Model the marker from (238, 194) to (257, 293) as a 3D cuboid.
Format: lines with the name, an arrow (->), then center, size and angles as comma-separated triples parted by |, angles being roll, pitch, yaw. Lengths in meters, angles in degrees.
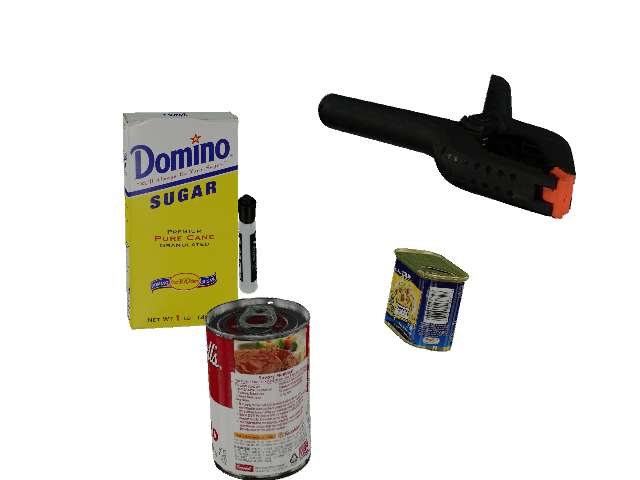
marker -> -0.074, 0.004, 1.082 | 0.020, 0.121, 0.020 | 1, 40, -1

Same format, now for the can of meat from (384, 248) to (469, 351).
can of meat -> 0.111, 0.063, 1.144 | 0.057, 0.084, 0.102 | 6, 14, -19

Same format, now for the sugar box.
sugar box -> -0.116, -0.017, 0.888 | 0.093, 0.176, 0.048 | -3, 16, -14

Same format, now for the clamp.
clamp -> 0.101, -0.070, 0.753 | 0.164, 0.036, 0.210 | -7, 29, -17

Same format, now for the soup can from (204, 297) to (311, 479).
soup can -> -0.039, 0.096, 0.698 | 0.068, 0.102, 0.068 | -1, 18, 0
